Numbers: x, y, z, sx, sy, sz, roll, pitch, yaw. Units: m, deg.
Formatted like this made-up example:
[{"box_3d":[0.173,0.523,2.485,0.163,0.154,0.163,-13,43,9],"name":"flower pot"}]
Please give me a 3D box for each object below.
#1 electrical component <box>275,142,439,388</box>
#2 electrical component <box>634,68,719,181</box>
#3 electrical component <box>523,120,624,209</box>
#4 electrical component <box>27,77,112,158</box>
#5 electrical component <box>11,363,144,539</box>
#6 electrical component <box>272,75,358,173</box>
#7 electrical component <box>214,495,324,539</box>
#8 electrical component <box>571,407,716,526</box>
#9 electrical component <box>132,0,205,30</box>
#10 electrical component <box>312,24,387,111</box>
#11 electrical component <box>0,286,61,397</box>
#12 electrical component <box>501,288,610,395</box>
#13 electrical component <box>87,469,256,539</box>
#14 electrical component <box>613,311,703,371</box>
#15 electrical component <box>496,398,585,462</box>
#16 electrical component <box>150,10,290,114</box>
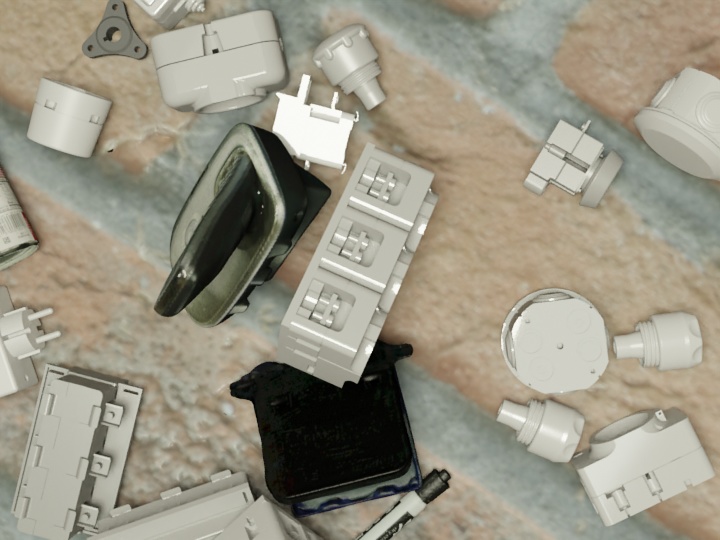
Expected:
[{"box_3d":[0.000,0.000,0.771,0.062,0.089,0.150,24,69,2],"name":"electrical component"},{"box_3d":[0.246,-0.105,0.784,0.080,0.080,0.051,36,89,2],"name":"electrical component"},{"box_3d":[0.163,-0.078,0.807,0.055,0.048,0.066,31,93,9],"name":"electrical component"},{"box_3d":[-0.224,-0.116,0.826,0.055,0.055,0.047,20,96,3],"name":"electrical component"},{"box_3d":[-0.222,0.142,0.829,0.079,0.063,0.121,14,93,3],"name":"electrical component"},{"box_3d":[-0.037,-0.104,0.817,0.064,0.042,0.081,14,98,-1],"name":"electrical component"},{"box_3d":[-0.047,0.247,0.785,0.089,0.061,0.150,-43,123,4],"name":"electrical component"},{"box_3d":[0.209,0.143,0.808,0.089,0.050,0.055,-27,90,4],"name":"electrical component"},{"box_3d":[-0.155,-0.230,0.813,0.096,0.061,0.061,43,94,1],"name":"electrical component"},{"box_3d":[-0.003,-0.151,0.816,0.048,0.048,0.062,-33,97,4],"name":"electrical component"},{"box_3d":[-0.271,0.052,0.837,0.076,0.047,0.083,-19,91,4],"name":"electrical component"},{"box_3d":[0.148,0.055,0.808,0.080,0.051,0.080,0,92,4],"name":"electrical component"},{"box_3d":[-0.134,0.202,0.810,0.121,0.063,0.078,-18,121,-6],"name":"electrical component"},{"box_3d":[0.223,0.055,0.808,0.062,0.043,0.043,-7,91,4],"name":"electrical component"},{"box_3d":[0.135,0.117,0.815,0.062,0.043,0.043,22,93,4],"name":"electrical component"},{"box_3d":[-0.104,-0.154,0.816,0.095,0.054,0.059,-13,91,4],"name":"electrical component"}]
